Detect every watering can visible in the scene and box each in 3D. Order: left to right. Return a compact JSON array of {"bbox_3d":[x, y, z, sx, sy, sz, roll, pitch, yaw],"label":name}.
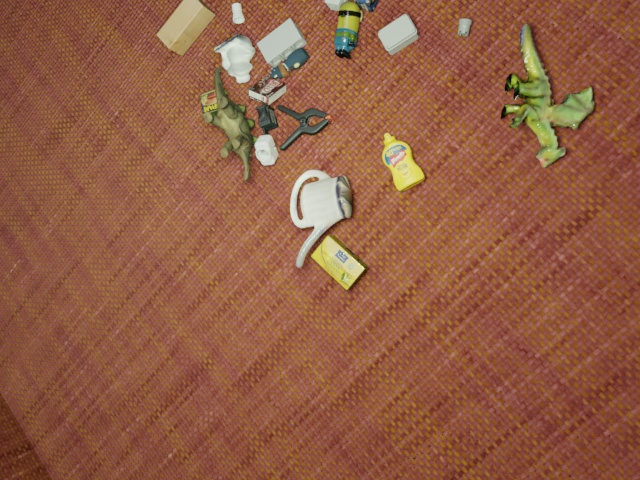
[{"bbox_3d":[0.005,-0.086,1.701,0.223,0.102,0.354,-13,64,21],"label":"watering can"}]

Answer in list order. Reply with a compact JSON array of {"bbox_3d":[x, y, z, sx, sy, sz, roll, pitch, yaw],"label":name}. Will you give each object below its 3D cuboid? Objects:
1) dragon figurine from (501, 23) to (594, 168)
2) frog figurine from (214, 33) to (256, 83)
[{"bbox_3d":[0.675,-0.419,1.508,0.243,0.122,0.409,11,93,3],"label":"dragon figurine"},{"bbox_3d":[-0.293,-0.661,1.880,0.137,0.125,0.157,-29,115,9],"label":"frog figurine"}]
